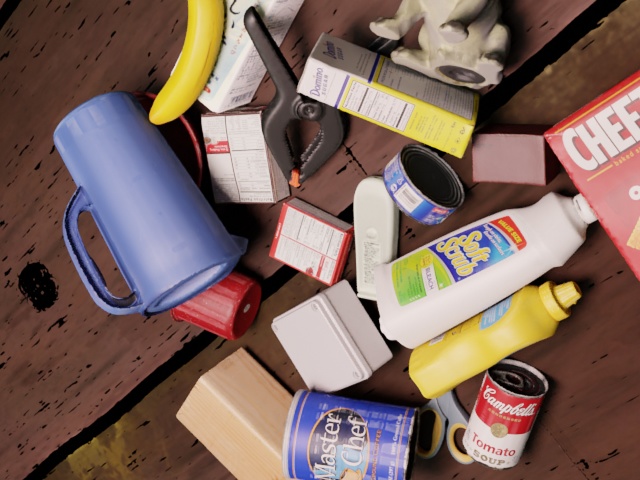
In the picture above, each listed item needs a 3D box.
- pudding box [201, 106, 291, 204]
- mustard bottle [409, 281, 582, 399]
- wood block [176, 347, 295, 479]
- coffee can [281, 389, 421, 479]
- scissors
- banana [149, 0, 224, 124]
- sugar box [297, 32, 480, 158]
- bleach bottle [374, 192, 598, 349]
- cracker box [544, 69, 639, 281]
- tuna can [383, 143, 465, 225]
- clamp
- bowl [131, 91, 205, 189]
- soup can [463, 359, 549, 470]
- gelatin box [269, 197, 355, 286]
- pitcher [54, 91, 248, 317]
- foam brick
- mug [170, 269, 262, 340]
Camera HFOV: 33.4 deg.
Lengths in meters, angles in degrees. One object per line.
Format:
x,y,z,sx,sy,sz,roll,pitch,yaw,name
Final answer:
-0.087,-0.099,1.250,0.090,0.039,0.113,1,109,30,pudding box
0.187,0.095,1.114,0.192,0.096,0.058,-34,90,26,mustard bottle
-0.066,0.246,1.322,0.206,0.090,0.091,43,130,11,wood block
0.037,0.230,1.211,0.140,0.102,0.103,7,111,12,coffee can
0.157,0.175,1.212,0.096,0.016,0.202,27,119,19,scissors
-0.140,-0.205,1.154,0.070,0.037,0.198,37,123,35,banana
0.070,-0.147,1.070,0.176,0.093,0.048,20,118,1,sugar box
0.175,0.016,1.105,0.251,0.102,0.068,-32,130,25,bleach bottle
0.336,-0.058,0.987,0.164,0.072,0.214,-35,87,34,cracker box
0.108,-0.058,1.117,0.086,0.086,0.034,49,126,7,tuna can
-0.002,-0.152,1.160,0.164,0.036,0.210,2,126,-2,clamp
-0.195,-0.106,1.301,0.162,0.055,0.162,11,112,28,bowl
0.200,0.190,1.160,0.069,0.068,0.102,25,119,21,soup can
-0.008,0.002,1.242,0.089,0.030,0.073,26,118,18,gelatin box
-0.208,-0.039,1.207,0.145,0.149,0.243,-36,81,20,pitcher
0.197,-0.087,1.073,0.078,0.051,0.053,6,109,29,foam brick
-0.124,0.080,1.311,0.081,0.093,0.117,22,143,18,mug
